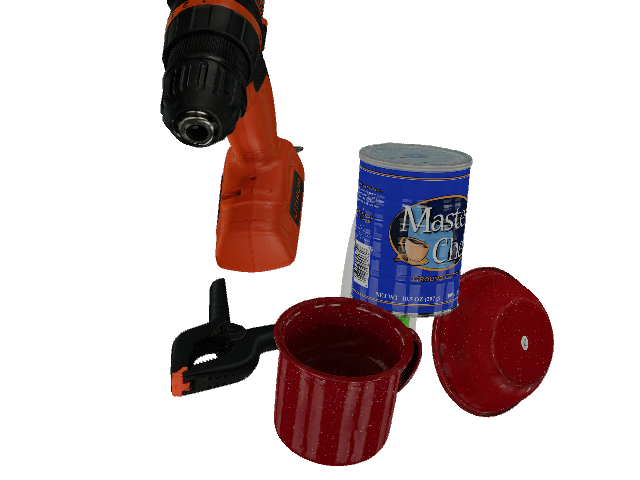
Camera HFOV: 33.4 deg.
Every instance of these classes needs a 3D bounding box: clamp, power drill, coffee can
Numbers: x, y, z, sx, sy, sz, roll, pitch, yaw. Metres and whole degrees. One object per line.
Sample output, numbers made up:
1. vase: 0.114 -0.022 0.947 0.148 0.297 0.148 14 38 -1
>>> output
1. clamp: -0.086 0.110 1.152 0.165 0.036 0.209 13 28 18
2. power drill: -0.049 -0.070 0.631 0.057 0.184 0.188 -1 -45 6
3. coffee can: 0.082 -0.012 0.983 0.103 0.140 0.103 3 15 -1

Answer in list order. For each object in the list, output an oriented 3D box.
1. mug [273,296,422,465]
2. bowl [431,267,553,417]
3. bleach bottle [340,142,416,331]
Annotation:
1. mug: 0.021 0.094 0.731 0.117 0.081 0.093 -17 39 -34
2. bowl: 0.195 0.107 1.128 0.161 0.162 0.055 0 -3 -35
3. bleach bottle: 0.072 0.008 1.292 0.102 0.251 0.068 -2 16 -17
